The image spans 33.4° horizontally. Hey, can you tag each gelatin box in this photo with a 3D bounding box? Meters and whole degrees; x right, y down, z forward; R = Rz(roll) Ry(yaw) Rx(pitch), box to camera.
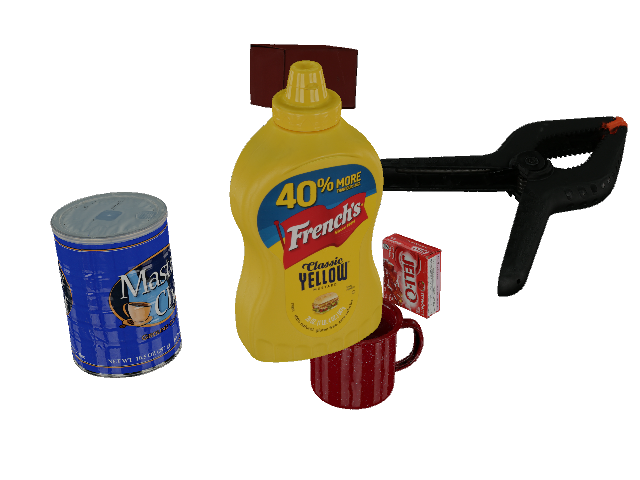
[{"bbox_3d":[0.113,0.043,1.325,0.030,0.089,0.073,-26,35,-38],"label":"gelatin box"}]

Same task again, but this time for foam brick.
[{"bbox_3d":[-0.014,-0.138,0.899,0.078,0.051,0.053,-6,16,-35],"label":"foam brick"}]

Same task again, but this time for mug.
[{"bbox_3d":[0.043,0.105,1.023,0.117,0.081,0.093,-8,29,-15],"label":"mug"}]

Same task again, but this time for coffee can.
[{"bbox_3d":[-0.184,0.039,0.975,0.103,0.140,0.103,-2,25,1],"label":"coffee can"}]

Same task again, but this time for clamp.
[{"bbox_3d":[0.162,-0.039,0.811,0.209,0.036,0.165,-20,46,-20],"label":"clamp"}]

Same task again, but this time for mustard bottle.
[{"bbox_3d":[-0.008,-0.019,0.662,0.096,0.192,0.058,-12,33,-19],"label":"mustard bottle"}]
